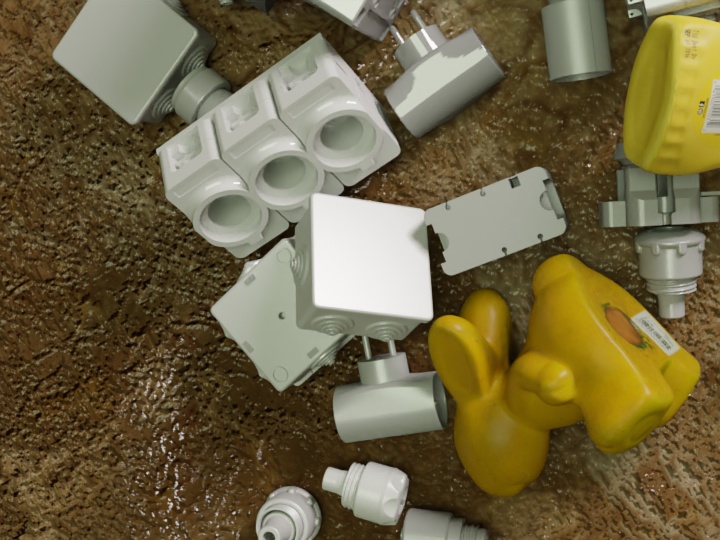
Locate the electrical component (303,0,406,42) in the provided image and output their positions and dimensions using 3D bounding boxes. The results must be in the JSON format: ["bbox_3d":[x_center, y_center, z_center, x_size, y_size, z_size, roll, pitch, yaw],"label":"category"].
[{"bbox_3d":[0.010,-0.222,0.748,0.056,0.109,0.108,33,101,7],"label":"electrical component"}]

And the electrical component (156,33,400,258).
[{"bbox_3d":[-0.058,-0.084,0.776,0.150,0.089,0.061,-33,44,14],"label":"electrical component"}]

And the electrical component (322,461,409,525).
[{"bbox_3d":[0.003,0.165,0.811,0.062,0.043,0.043,14,97,14],"label":"electrical component"}]

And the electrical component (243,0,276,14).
[{"bbox_3d":[-0.037,-0.277,0.737,0.060,0.105,0.186,30,89,-3],"label":"electrical component"}]

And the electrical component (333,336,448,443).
[{"bbox_3d":[0.020,0.084,0.801,0.077,0.043,0.079,-10,91,15],"label":"electrical component"}]

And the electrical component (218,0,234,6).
[{"bbox_3d":[-0.106,-0.240,0.810,0.043,0.043,0.081,-8,92,15],"label":"electrical component"}]

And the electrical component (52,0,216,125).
[{"bbox_3d":[-0.172,-0.171,0.829,0.100,0.048,0.099,40,102,9],"label":"electrical component"}]

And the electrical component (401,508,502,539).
[{"bbox_3d":[0.066,0.200,0.799,0.078,0.040,0.040,3,95,14],"label":"electrical component"}]

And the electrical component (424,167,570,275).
[{"bbox_3d":[0.099,-0.035,0.765,0.089,0.056,0.050,-21,89,15],"label":"electrical component"}]

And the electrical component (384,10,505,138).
[{"bbox_3d":[0.051,-0.149,0.776,0.077,0.043,0.079,-34,85,14],"label":"electrical component"}]

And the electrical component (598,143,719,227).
[{"bbox_3d":[0.203,-0.060,0.735,0.078,0.058,0.057,-3,93,4],"label":"electrical component"}]

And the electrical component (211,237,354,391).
[{"bbox_3d":[-0.052,0.032,0.812,0.100,0.048,0.099,-43,84,14],"label":"electrical component"}]

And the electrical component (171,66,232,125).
[{"bbox_3d":[-0.109,-0.122,0.818,0.055,0.045,0.045,41,102,9],"label":"electrical component"}]

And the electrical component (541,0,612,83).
[{"bbox_3d":[0.149,-0.175,0.749,0.043,0.043,0.081,-7,92,15],"label":"electrical component"}]

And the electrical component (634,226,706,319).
[{"bbox_3d":[0.215,0.002,0.745,0.048,0.048,0.062,-2,100,15],"label":"electrical component"}]

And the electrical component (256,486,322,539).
[{"bbox_3d":[-0.059,0.195,0.820,0.048,0.062,0.048,1,94,14],"label":"electrical component"}]

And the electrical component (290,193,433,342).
[{"bbox_3d":[0.000,0.000,0.764,0.100,0.048,0.099,7,63,-19],"label":"electrical component"}]

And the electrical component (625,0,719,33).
[{"bbox_3d":[0.189,-0.254,0.701,0.060,0.105,0.186,-12,91,15],"label":"electrical component"}]
